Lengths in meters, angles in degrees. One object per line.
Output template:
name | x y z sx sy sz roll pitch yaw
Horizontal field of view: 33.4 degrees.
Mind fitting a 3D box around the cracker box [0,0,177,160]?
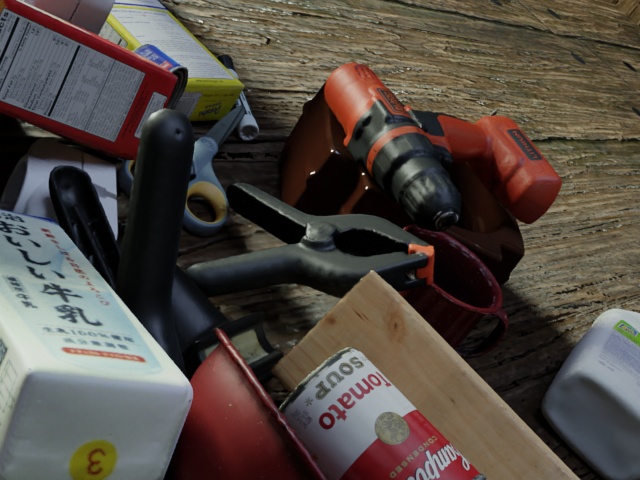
cracker box | -0.219 -0.123 0.652 0.164 0.072 0.213 26 5 33

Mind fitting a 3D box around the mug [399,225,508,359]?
mug | 0.088 0.054 0.813 0.117 0.082 0.093 26 29 -18

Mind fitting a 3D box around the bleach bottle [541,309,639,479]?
bleach bottle | 0.271 0.120 0.944 0.102 0.068 0.250 44 26 11

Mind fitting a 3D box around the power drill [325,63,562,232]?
power drill | 0.108 -0.064 0.861 0.187 0.057 0.184 12 36 -39

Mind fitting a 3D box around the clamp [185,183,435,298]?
clamp | -0.005 0.001 0.759 0.171 0.039 0.120 4 43 2

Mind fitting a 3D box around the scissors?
scissors | -0.083 -0.057 0.854 0.096 0.016 0.201 45 32 9

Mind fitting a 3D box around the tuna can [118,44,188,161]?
tuna can | -0.137 -0.103 0.798 0.034 0.086 0.086 37 28 4

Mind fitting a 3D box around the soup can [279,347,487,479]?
soup can | 0.031 0.117 0.583 0.102 0.069 0.068 45 29 18

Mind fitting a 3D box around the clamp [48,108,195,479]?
clamp | -0.103 0.044 0.559 0.036 0.210 0.165 -4 3 -30

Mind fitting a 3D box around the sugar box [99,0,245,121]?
sugar box | -0.157 -0.173 0.928 0.176 0.048 0.093 44 28 22

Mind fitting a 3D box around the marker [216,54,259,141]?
marker | -0.079 -0.134 0.984 0.020 0.020 0.121 17 33 -32

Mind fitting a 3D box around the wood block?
wood block | 0.078 0.127 0.653 0.206 0.090 0.090 46 3 18

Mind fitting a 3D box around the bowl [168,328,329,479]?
bowl | -0.021 0.120 0.483 0.162 0.055 0.162 54 -7 10
